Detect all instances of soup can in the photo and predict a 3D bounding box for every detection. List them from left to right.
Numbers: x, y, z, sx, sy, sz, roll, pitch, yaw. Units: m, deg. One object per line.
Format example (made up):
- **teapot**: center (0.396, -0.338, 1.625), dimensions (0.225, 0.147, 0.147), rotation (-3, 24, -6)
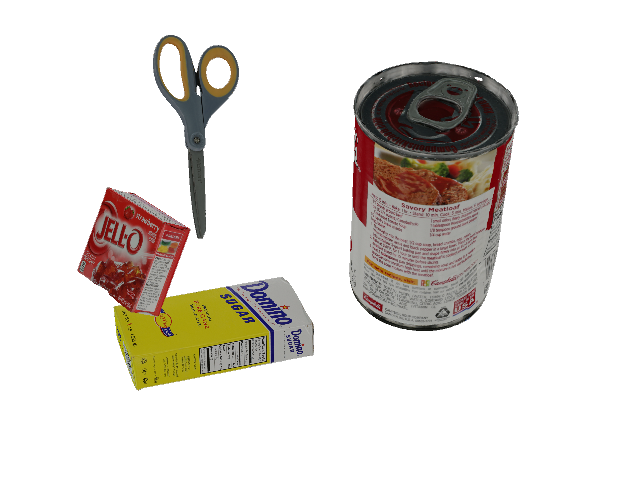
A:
- **soup can**: center (0.047, -0.018, 0.473), dimensions (0.068, 0.102, 0.068), rotation (0, 42, 0)

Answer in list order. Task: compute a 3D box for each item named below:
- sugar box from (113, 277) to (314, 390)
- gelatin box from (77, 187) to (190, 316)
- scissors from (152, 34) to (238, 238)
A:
- **sugar box**: center (-0.103, 0.086, 1.029), dimensions (0.176, 0.048, 0.093), rotation (-12, 33, -16)
- **gelatin box**: center (-0.146, 0.007, 0.824), dimensions (0.030, 0.073, 0.089), rotation (14, 11, -45)
- **scissors**: center (-0.109, -0.110, 1.060), dimensions (0.096, 0.202, 0.016), rotation (-18, -1, -25)
